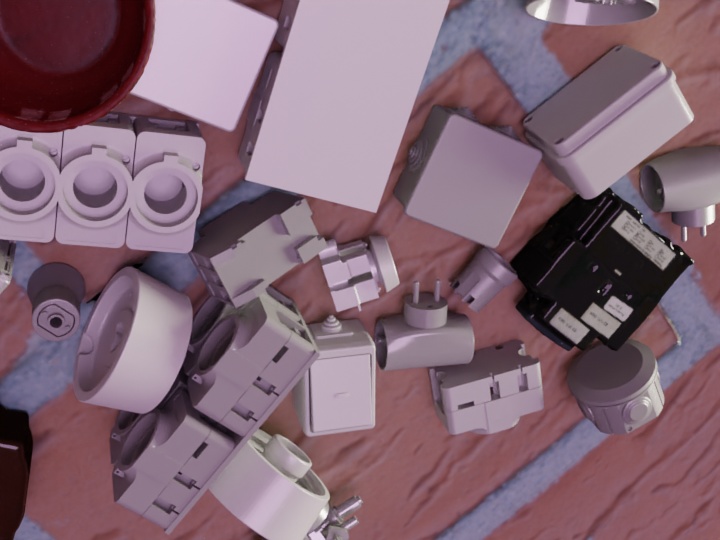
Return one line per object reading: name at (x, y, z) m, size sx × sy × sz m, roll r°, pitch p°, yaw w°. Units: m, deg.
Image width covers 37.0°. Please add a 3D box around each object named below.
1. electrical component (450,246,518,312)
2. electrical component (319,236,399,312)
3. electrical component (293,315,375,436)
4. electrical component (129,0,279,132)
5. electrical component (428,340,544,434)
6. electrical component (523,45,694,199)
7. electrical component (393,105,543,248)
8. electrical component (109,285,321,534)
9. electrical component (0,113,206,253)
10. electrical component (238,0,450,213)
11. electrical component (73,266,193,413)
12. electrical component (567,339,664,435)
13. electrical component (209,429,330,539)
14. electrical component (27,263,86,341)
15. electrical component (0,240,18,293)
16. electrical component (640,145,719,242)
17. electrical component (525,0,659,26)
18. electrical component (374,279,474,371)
electrical component at (0.105, 0.008, 0.916) m, size 0.040 × 0.040 × 0.046 m, roll 37°, pitch 103°, yaw -25°
electrical component at (0.000, 0.000, 0.880) m, size 0.055 × 0.048 × 0.066 m, roll -17°, pitch 115°, yaw 0°
electrical component at (-0.022, 0.085, 0.900) m, size 0.062 × 0.061 × 0.096 m, roll -6°, pitch 113°, yaw -13°
electrical component at (-0.119, -0.160, 0.779) m, size 0.100 × 0.048 × 0.099 m, roll 20°, pitch 105°, yaw -22°
electrical component at (0.112, 0.107, 0.951) m, size 0.089 × 0.050 × 0.055 m, roll -15°, pitch 114°, yaw -9°
electrical component at (0.198, -0.121, 0.867) m, size 0.113 × 0.078 × 0.057 m, roll -38°, pitch 119°, yaw 2°
electrical component at (0.084, -0.077, 0.869) m, size 0.100 × 0.048 × 0.099 m, roll 20°, pitch 105°, yaw -21°
electrical component at (-0.123, 0.099, 0.852) m, size 0.060 × 0.105 × 0.186 m, roll 36°, pitch 98°, yaw -25°
electrical component at (-0.195, -0.067, 0.789) m, size 0.150 × 0.061 × 0.089 m, roll 4°, pitch 110°, yaw -17°
electrical component at (-0.014, -0.150, 0.806) m, size 0.105 × 0.060 × 0.186 m, roll 13°, pitch 108°, yaw -20°
electrical component at (-0.168, 0.058, 0.825) m, size 0.060 × 0.108 × 0.108 m, roll 23°, pitch 104°, yaw -29°
electrical component at (0.231, 0.104, 0.968) m, size 0.080 × 0.080 × 0.051 m, roll -29°, pitch 122°, yaw -3°
electrical component at (-0.074, 0.173, 0.898) m, size 0.108 × 0.108 × 0.060 m, roll 38°, pitch 92°, yaw -25°
electrical component at (-0.230, 0.026, 0.815) m, size 0.044 × 0.065 × 0.044 m, roll -6°, pitch 113°, yaw -13°
electrical component at (-0.292, -0.001, 0.770) m, size 0.061 × 0.096 × 0.062 m, roll -46°, pitch 115°, yaw 7°
electrical component at (0.289, -0.063, 0.934) m, size 0.077 × 0.044 × 0.079 m, roll -14°, pitch 115°, yaw -10°
electrical component at (0.178, -0.216, 0.814) m, size 0.099 × 0.099 × 0.064 m, roll 4°, pitch 104°, yaw -17°
electrical component at (0.055, 0.045, 0.914) m, size 0.077 × 0.043 × 0.079 m, roll -4°, pitch 112°, yaw -14°
